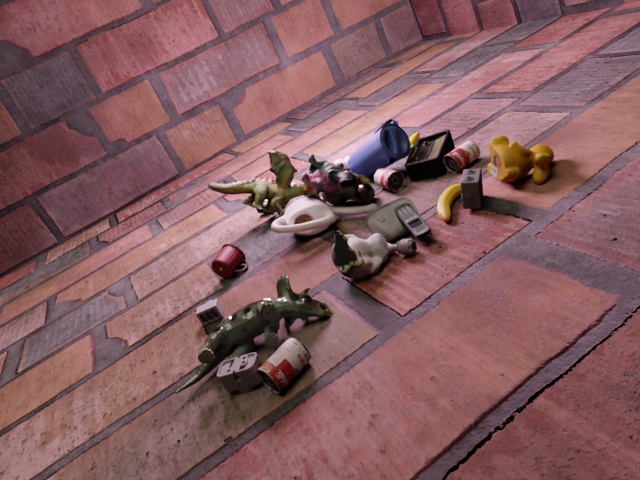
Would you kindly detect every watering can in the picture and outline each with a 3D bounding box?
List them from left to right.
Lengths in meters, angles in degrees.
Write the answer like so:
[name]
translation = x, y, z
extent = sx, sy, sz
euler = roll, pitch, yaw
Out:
[watering can]
translation = 0.005, -0.087, 1.722
extent = 0.348, 0.102, 0.227
euler = -13, 20, -7

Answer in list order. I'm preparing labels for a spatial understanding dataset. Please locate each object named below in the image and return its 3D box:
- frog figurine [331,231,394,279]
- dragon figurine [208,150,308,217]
[frog figurine]
translation = 0.114, 0.036, 1.372
extent = 0.160, 0.121, 0.139
euler = -3, 27, -45
[dragon figurine]
translation = -0.198, -0.227, 1.972
extent = 0.122, 0.409, 0.242
euler = -148, 81, -82
